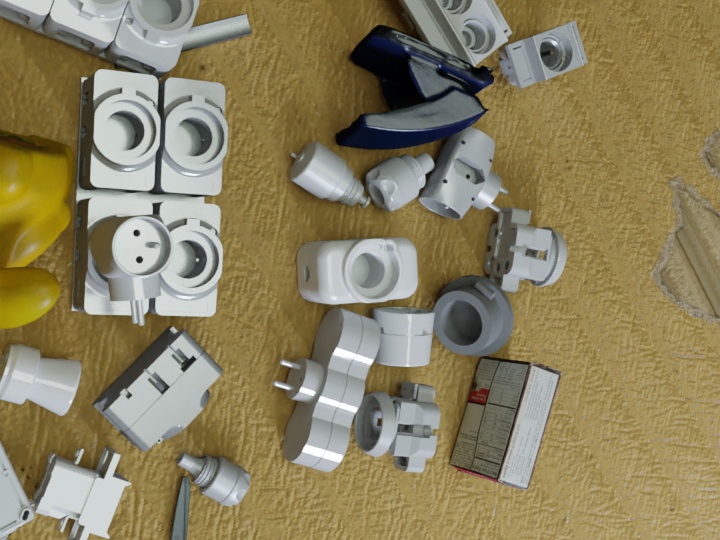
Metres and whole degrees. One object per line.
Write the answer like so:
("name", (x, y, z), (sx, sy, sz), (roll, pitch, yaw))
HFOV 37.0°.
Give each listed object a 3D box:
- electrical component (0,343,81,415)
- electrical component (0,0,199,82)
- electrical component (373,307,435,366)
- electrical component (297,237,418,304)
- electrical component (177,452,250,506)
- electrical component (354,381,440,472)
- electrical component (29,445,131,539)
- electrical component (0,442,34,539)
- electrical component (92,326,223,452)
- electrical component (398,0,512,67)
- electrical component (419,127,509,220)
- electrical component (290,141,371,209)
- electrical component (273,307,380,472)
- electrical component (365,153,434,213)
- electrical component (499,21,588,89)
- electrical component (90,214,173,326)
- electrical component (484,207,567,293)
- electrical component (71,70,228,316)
("electrical component", (-0.249, 0.084, 0.828), (0.055, 0.045, 0.045), (20, 82, -24))
("electrical component", (-0.204, -0.219, 0.827), (0.150, 0.062, 0.089), (20, 81, -22))
("electrical component", (0.038, 0.059, 0.960), (0.055, 0.055, 0.047), (0, 95, -26))
("electrical component", (0.000, 0.000, 0.937), (0.095, 0.059, 0.053), (-4, 93, -25))
("electrical component", (-0.124, 0.170, 0.895), (0.061, 0.035, 0.035), (33, 77, -20))
("electrical component", (0.032, 0.138, 0.957), (0.057, 0.058, 0.078), (9, 87, -28))
("electrical component", (-0.222, 0.176, 0.845), (0.064, 0.042, 0.081), (23, 80, -20))
("electrical component", (-0.288, 0.164, 0.801), (0.062, 0.061, 0.096), (-26, 102, -23))
("electrical component", (-0.160, 0.098, 0.867), (0.089, 0.050, 0.055), (-47, 109, -17))
("electrical component", (0.071, -0.241, 0.963), (0.079, 0.063, 0.121), (-40, 107, -20))
("electrical component", (0.103, -0.081, 0.993), (0.079, 0.043, 0.077), (30, 79, -23))
("electrical component", (-0.025, -0.079, 0.934), (0.078, 0.040, 0.040), (33, 77, -23))
("electrical component", (-0.039, 0.098, 0.924), (0.074, 0.052, 0.138), (21, 83, -24))
("electrical component", (0.038, -0.083, 0.962), (0.062, 0.043, 0.043), (-34, 105, -22))
("electrical component", (0.168, -0.201, 1.011), (0.081, 0.064, 0.042), (-23, 102, -23))
("electrical component", (-0.164, 0.000, 0.780), (0.044, 0.077, 0.079), (-7, 95, -25))
("electrical component", (0.157, -0.016, 1.013), (0.057, 0.058, 0.078), (10, 87, -23))
("electrical component", (-0.167, -0.058, 0.855), (0.105, 0.060, 0.186), (2, 90, -26))
